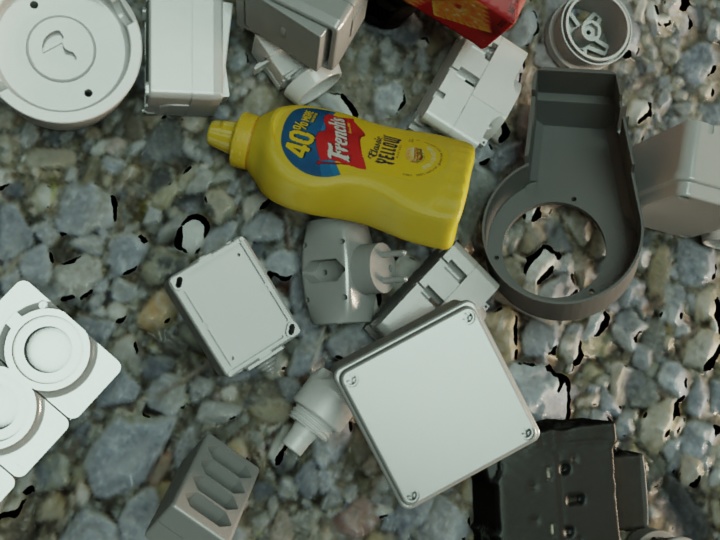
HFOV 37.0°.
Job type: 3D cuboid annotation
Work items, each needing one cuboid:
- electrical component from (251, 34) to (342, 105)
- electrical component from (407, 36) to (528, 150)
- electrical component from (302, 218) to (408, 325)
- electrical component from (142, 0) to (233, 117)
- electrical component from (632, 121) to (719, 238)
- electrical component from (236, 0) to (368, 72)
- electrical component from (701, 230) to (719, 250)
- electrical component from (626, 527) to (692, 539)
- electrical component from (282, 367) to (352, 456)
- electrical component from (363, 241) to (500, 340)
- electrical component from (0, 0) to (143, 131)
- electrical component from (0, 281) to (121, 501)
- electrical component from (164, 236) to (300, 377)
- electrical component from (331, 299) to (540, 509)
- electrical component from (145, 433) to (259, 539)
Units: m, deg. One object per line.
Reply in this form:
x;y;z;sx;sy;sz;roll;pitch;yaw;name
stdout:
-0.046;-0.157;0.801;0.066;0.048;0.055;-34;87;-14;electrical component
0.086;-0.135;0.829;0.056;0.050;0.089;31;79;-10;electrical component
0.000;0.000;0.787;0.043;0.079;0.077;3;83;-57;electrical component
-0.125;-0.163;0.773;0.061;0.062;0.096;0;86;-14;electrical component
0.256;-0.067;0.834;0.078;0.113;0.057;13;80;-12;electrical component
-0.048;-0.190;0.754;0.096;0.061;0.061;27;72;3;electrical component
0.326;-0.053;0.886;0.079;0.044;0.077;13;83;-13;electrical component
0.235;0.225;0.836;0.045;0.055;0.045;1;85;-14;electrical component
-0.032;0.106;0.785;0.043;0.043;0.062;40;79;-8;electrical component
0.056;0.031;0.809;0.055;0.050;0.089;45;77;-6;electrical component
-0.208;-0.149;0.752;0.108;0.060;0.108;1;85;-14;electrical component
-0.244;0.091;0.723;0.089;0.062;0.150;43;77;-7;electrical component
-0.089;0.033;0.767;0.062;0.061;0.096;-32;94;-15;electrical component
0.051;0.091;0.749;0.109;0.056;0.108;-28;94;-5;electrical component
-0.118;0.171;0.747;0.047;0.083;0.075;37;116;-9;electrical component
